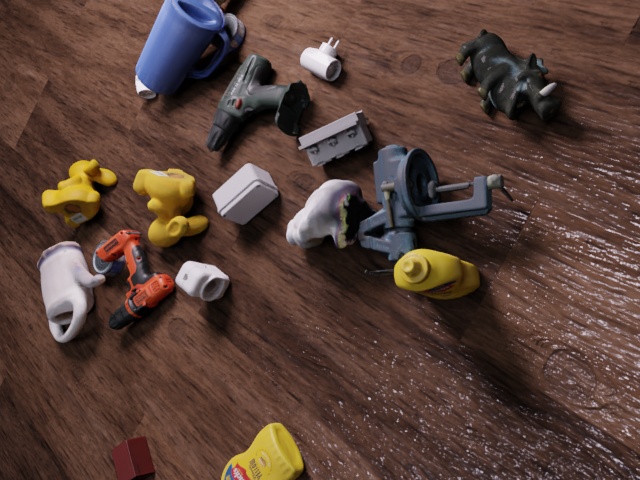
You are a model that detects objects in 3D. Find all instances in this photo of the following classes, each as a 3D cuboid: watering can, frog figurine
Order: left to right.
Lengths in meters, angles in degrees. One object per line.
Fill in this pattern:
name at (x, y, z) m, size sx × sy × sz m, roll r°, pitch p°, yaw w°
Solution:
watering can at (-0.587, 0.101, 1.222) m, size 0.341 × 0.104 × 0.228 m, roll -44°, pitch 60°, yaw 36°
frog figurine at (0.003, -0.046, 0.920) m, size 0.159 × 0.120 × 0.140 m, roll 4°, pitch 48°, yaw 41°
